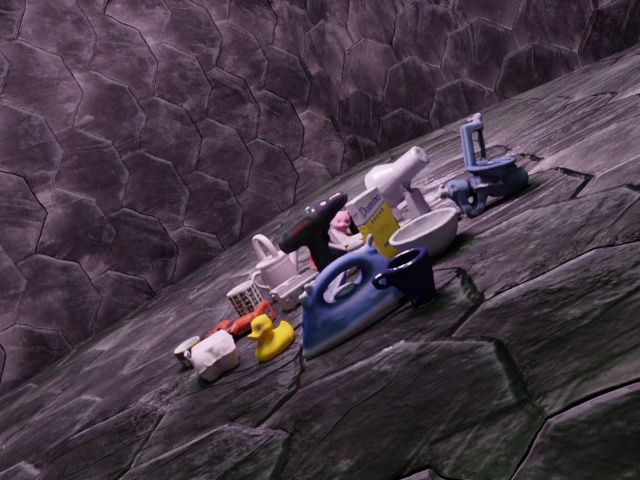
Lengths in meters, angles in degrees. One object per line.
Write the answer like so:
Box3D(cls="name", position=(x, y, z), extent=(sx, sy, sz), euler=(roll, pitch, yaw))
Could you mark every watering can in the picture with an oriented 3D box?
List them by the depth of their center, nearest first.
Box3D(cls="watering can", position=(-0.129, 0.066, 1.654), extent=(0.100, 0.194, 0.173), euler=(-21, 13, 39))

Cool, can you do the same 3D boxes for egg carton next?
Box3D(cls="egg carton", position=(-0.245, 0.268, 1.334), extent=(0.107, 0.069, 0.150), euler=(-31, 10, -10))

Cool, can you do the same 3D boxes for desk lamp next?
Box3D(cls="desk lamp", position=(0.247, -0.129, 1.517), extent=(0.202, 0.214, 0.118), euler=(-22, 13, 37))

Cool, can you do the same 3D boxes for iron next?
Box3D(cls="iron", position=(0.044, 0.106, 1.127), extent=(0.259, 0.141, 0.118), euler=(-33, 11, -17))

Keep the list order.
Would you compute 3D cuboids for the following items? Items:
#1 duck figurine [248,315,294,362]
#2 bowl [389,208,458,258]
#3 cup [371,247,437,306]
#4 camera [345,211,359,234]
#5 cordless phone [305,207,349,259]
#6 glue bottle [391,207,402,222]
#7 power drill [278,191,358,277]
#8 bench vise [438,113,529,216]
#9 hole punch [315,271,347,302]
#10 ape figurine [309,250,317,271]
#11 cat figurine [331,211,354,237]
Box3D(cls="duck figurine", position=(-0.112, 0.202, 1.244), extent=(0.105, 0.086, 0.077), euler=(-37, 13, -36))
Box3D(cls="bowl", position=(0.246, -0.004, 1.301), extent=(0.167, 0.075, 0.167), euler=(-28, 10, 6))
Box3D(cls="cup", position=(0.163, 0.080, 1.058), extent=(0.118, 0.095, 0.091), euler=(-29, 10, 0))
Box3D(cls="camera", position=(0.142, -0.084, 1.911), extent=(0.143, 0.101, 0.137), euler=(-25, 11, 21))
Box3D(cls="cordless phone", position=(0.020, -0.031, 1.746), extent=(0.094, 0.185, 0.147), euler=(-27, 10, 12))
Box3D(cls="glue bottle", position=(0.188, -0.122, 1.766), extent=(0.037, 0.173, 0.078), euler=(-17, 16, 49))
Box3D(cls="power drill", position=(0.014, 0.005, 1.515), extent=(0.229, 0.208, 0.076), euler=(-26, 11, 16))
Box3D(cls="bench vise", position=(0.378, -0.181, 1.392), extent=(0.207, 0.220, 0.121), euler=(-31, 10, -11))
Box3D(cls="hole punch", position=(0.019, 0.124, 1.252), extent=(0.108, 0.091, 0.101), euler=(-18, 15, 48))
Box3D(cls="ape figurine", position=(-0.002, 0.062, 1.613), extent=(0.078, 0.092, 0.076), euler=(-34, 11, -24))
Box3D(cls="cat figurine", position=(0.056, -0.044, 1.901), extent=(0.127, 0.118, 0.067), euler=(-27, 11, 14))
